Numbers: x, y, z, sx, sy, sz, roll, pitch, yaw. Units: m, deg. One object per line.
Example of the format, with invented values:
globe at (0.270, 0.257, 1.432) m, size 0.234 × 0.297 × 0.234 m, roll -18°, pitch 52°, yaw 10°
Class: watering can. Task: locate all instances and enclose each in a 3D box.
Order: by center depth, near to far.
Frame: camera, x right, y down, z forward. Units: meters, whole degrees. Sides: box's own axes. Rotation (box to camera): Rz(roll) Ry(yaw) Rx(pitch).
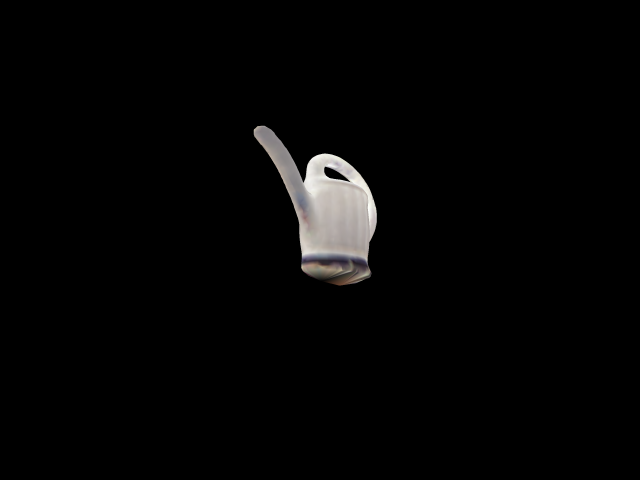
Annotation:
watering can at (0.003, -0.043, 0.850) m, size 0.103 × 0.227 × 0.345 m, roll -10°, pitch -16°, yaw 34°
